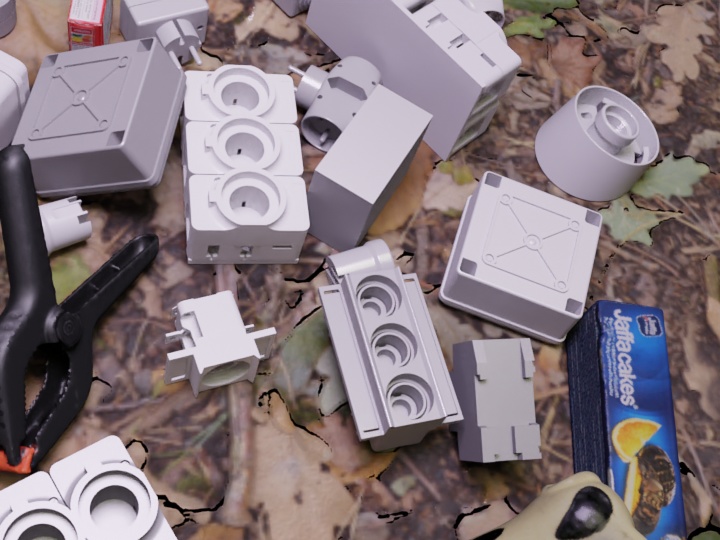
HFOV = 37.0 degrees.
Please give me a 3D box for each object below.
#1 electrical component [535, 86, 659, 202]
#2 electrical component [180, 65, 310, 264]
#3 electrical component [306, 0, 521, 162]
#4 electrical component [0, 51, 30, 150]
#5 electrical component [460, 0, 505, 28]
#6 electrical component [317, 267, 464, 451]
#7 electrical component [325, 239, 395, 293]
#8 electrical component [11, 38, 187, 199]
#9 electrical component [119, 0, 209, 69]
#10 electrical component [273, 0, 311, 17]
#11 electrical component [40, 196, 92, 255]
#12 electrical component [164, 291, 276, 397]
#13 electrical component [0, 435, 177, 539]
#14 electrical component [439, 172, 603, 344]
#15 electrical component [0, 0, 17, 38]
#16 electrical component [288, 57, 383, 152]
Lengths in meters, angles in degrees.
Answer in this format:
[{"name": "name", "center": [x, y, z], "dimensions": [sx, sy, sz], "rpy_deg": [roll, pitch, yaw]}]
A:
[{"name": "electrical component", "center": [0.216, -0.115, 0.970], "dimensions": [0.099, 0.064, 0.099], "rpy_deg": [15, 52, -20]}, {"name": "electrical component", "center": [-0.095, -0.085, 0.861], "dimensions": [0.089, 0.061, 0.150], "rpy_deg": [0, 62, -14]}, {"name": "electrical component", "center": [0.045, -0.201, 0.936], "dimensions": [0.060, 0.105, 0.186], "rpy_deg": [-37, 76, -28]}, {"name": "electrical component", "center": [-0.316, -0.143, 0.828], "dimensions": [0.113, 0.078, 0.057], "rpy_deg": [28, 61, 2]}, {"name": "electrical component", "center": [0.088, -0.259, 1.016], "dimensions": [0.079, 0.043, 0.077], "rpy_deg": [-8, 64, -18]}, {"name": "electrical component", "center": [0.019, 0.068, 0.804], "dimensions": [0.079, 0.063, 0.121], "rpy_deg": [-8, 64, -18]}, {"name": "electrical component", "center": [0.000, 0.000, 0.851], "dimensions": [0.046, 0.040, 0.040], "rpy_deg": [-15, 66, -16]}, {"name": "electrical component", "center": [-0.200, -0.116, 0.827], "dimensions": [0.109, 0.056, 0.108], "rpy_deg": [-4, 58, 22]}, {"name": "electrical component", "center": [-0.160, -0.201, 0.918], "dimensions": [0.066, 0.047, 0.076], "rpy_deg": [-20, 68, -23]}, {"name": "electrical component", "center": [-0.057, -0.291, 0.993], "dimensions": [0.100, 0.048, 0.099], "rpy_deg": [-37, 75, -28]}, {"name": "electrical component", "center": [-0.231, -0.033, 0.811], "dimensions": [0.046, 0.040, 0.040], "rpy_deg": [-22, 69, -30]}, {"name": "electrical component", "center": [-0.107, 0.052, 0.793], "dimensions": [0.081, 0.042, 0.063], "rpy_deg": [-13, 64, -21]}, {"name": "electrical component", "center": [-0.202, 0.182, 0.684], "dimensions": [0.150, 0.061, 0.089], "rpy_deg": [-26, 71, -25]}, {"name": "electrical component", "center": [0.132, -0.010, 0.880], "dimensions": [0.109, 0.056, 0.108], "rpy_deg": [21, 59, -2]}, {"name": "electrical component", "center": [-0.347, -0.217, 0.864], "dimensions": [0.138, 0.073, 0.052], "rpy_deg": [-21, 68, -24]}, {"name": "electrical component", "center": [-0.031, -0.150, 0.925], "dimensions": [0.079, 0.043, 0.077], "rpy_deg": [28, 58, 2]}]
